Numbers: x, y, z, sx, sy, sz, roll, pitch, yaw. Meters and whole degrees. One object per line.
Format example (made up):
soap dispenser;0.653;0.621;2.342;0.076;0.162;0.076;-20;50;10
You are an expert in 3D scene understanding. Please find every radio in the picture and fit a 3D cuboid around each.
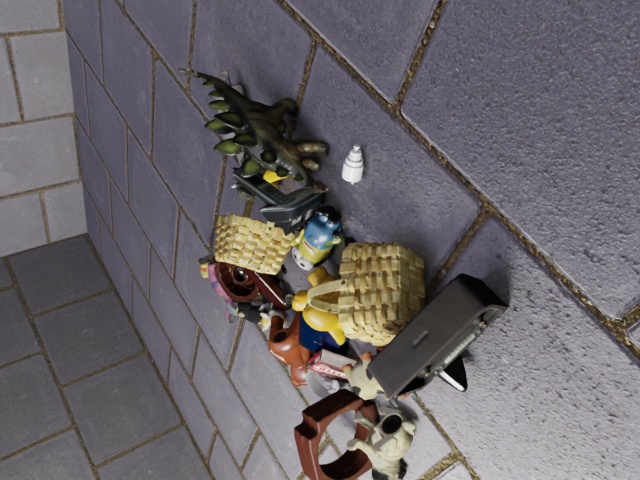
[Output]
radio;0.196;0.160;0.889;0.229;0.131;0.073;-49;59;20

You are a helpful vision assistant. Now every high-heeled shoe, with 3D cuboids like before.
high-heeled shoe;0.183;0.223;1.059;0.249;0.086;0.145;58;141;36

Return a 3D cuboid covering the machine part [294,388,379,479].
machine part;0.045;0.480;1.305;0.087;0.201;0.201;8;115;57

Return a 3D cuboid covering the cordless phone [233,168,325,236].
cordless phone;-0.095;-0.109;1.201;0.184;0.146;0.088;38;130;14

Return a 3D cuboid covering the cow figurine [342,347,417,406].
cow figurine;0.135;0.304;1.182;0.195;0.085;0.127;-45;63;53

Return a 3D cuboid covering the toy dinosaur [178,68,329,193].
toy dinosaur;-0.141;-0.249;1.181;0.472;0.198;0.105;49;140;27

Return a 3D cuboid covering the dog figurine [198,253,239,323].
dog figurine;-0.299;0.153;1.733;0.192;0.108;0.219;6;116;57

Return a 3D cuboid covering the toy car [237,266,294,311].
toy car;-0.149;0.116;1.481;0.202;0.053;0.089;50;147;-13

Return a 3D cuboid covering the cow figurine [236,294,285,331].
cow figurine;-0.177;0.218;1.592;0.168;0.098;0.068;19;117;51

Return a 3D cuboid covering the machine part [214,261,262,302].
machine part;-0.231;0.097;1.592;0.180;0.056;0.179;11;112;28

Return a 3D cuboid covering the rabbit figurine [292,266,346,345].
rabbit figurine;0.009;0.160;1.199;0.162;0.173;0.122;45;101;0

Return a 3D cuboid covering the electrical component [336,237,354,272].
electrical component;0.068;0.040;1.175;0.102;0.045;0.078;110;159;-43

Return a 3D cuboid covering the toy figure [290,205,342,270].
toy figure;0.000;-0.001;1.220;0.180;0.089;0.082;-61;42;40

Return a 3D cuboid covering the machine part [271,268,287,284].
machine part;-0.149;0.058;1.509;0.139;0.039;0.084;50;149;12

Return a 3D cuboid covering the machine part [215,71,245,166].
machine part;-0.217;-0.307;1.374;0.079;0.079;0.243;12;116;54

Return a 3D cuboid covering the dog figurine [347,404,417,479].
dog figurine;0.175;0.485;1.239;0.172;0.121;0.190;-14;123;41

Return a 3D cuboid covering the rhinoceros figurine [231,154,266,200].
rhinoceros figurine;-0.162;-0.186;1.283;0.112;0.073;0.190;-21;54;40

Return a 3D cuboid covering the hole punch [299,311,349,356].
hole punch;0.010;0.224;1.325;0.116;0.092;0.142;32;128;39

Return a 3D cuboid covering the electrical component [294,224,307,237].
electrical component;-0.040;-0.004;1.330;0.063;0.021;0.093;30;132;46

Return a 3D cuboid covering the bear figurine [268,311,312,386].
bear figurine;-0.056;0.304;1.468;0.120;0.132;0.195;-16;129;26
